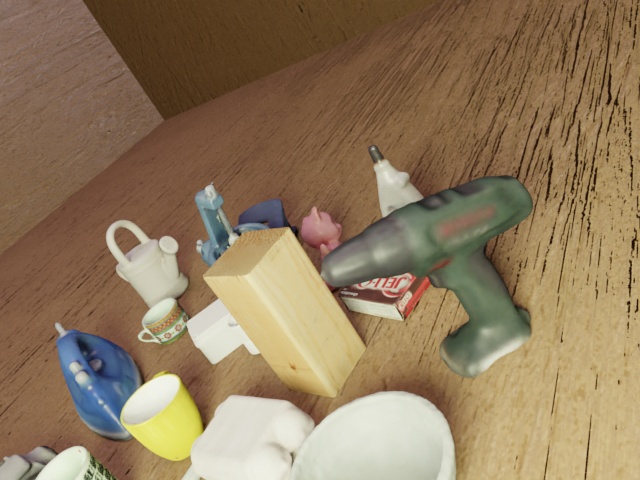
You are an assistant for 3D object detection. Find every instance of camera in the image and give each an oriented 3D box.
[{"bbox_3d":[-0.390,0.353,0.762,0.136,0.101,0.143,-4,37,44],"label":"camera"}]

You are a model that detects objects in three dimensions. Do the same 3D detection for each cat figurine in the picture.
[{"bbox_3d":[0.009,0.003,0.935,0.067,0.118,0.127,-27,26,9],"label":"cat figurine"}]

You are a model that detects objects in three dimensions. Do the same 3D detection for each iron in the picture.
[{"bbox_3d":[-0.374,0.220,0.937,0.119,0.142,0.257,-40,27,-17],"label":"iron"}]

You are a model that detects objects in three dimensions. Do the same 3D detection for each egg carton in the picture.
[{"bbox_3d":[-0.077,0.237,0.664,0.149,0.069,0.107,-8,34,39],"label":"egg carton"}]

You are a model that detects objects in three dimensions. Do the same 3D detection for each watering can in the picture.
[{"bbox_3d":[-0.360,0.039,1.185,0.172,0.194,0.101,-27,26,10],"label":"watering can"}]

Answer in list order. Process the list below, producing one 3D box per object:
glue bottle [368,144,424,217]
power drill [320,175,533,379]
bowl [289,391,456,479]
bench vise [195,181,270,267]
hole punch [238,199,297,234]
[{"bbox_3d":[0.118,-0.074,0.889,0.078,0.173,0.037,-10,33,37],"label":"glue bottle"},{"bbox_3d":[0.138,0.043,0.616,0.230,0.209,0.075,-34,26,-6],"label":"power drill"},{"bbox_3d":[0.057,0.227,0.529,0.167,0.075,0.167,-25,26,13],"label":"bowl"},{"bbox_3d":[-0.176,0.005,1.015,0.206,0.220,0.121,-13,31,33],"label":"bench vise"},{"bbox_3d":[-0.106,-0.016,1.127,0.108,0.091,0.101,-23,27,17],"label":"hole punch"}]
